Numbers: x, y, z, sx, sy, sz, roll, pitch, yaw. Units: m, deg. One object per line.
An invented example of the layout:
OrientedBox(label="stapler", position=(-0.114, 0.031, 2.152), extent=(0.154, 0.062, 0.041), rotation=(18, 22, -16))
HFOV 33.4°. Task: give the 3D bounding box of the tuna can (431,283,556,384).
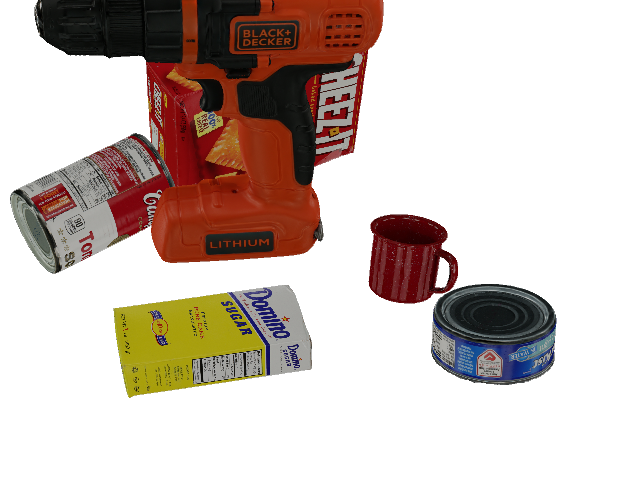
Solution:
OrientedBox(label="tuna can", position=(0.120, 0.063, 0.740), extent=(0.086, 0.034, 0.086), rotation=(-1, 25, 0))

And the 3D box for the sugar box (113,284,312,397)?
OrientedBox(label="sugar box", position=(-0.103, 0.093, 1.014), extent=(0.176, 0.048, 0.093), rotation=(-10, 35, -11))

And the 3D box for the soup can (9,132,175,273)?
OrientedBox(label="soup can", position=(-0.165, -0.028, 0.779), extent=(0.102, 0.068, 0.069), rotation=(-29, 14, -26))

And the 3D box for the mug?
OrientedBox(label="mug", position=(0.112, 0.027, 1.281), extent=(0.117, 0.081, 0.093), rotation=(19, 27, 28))

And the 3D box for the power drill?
OrientedBox(label="power drill", position=(-0.062, -0.071, 0.613), extent=(0.184, 0.188, 0.057), rotation=(-2, 45, -9))

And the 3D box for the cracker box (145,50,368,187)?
OrientedBox(label="cracker box", position=(-0.062, -0.129, 1.064), extent=(0.213, 0.072, 0.164), rotation=(-21, -35, -22))
